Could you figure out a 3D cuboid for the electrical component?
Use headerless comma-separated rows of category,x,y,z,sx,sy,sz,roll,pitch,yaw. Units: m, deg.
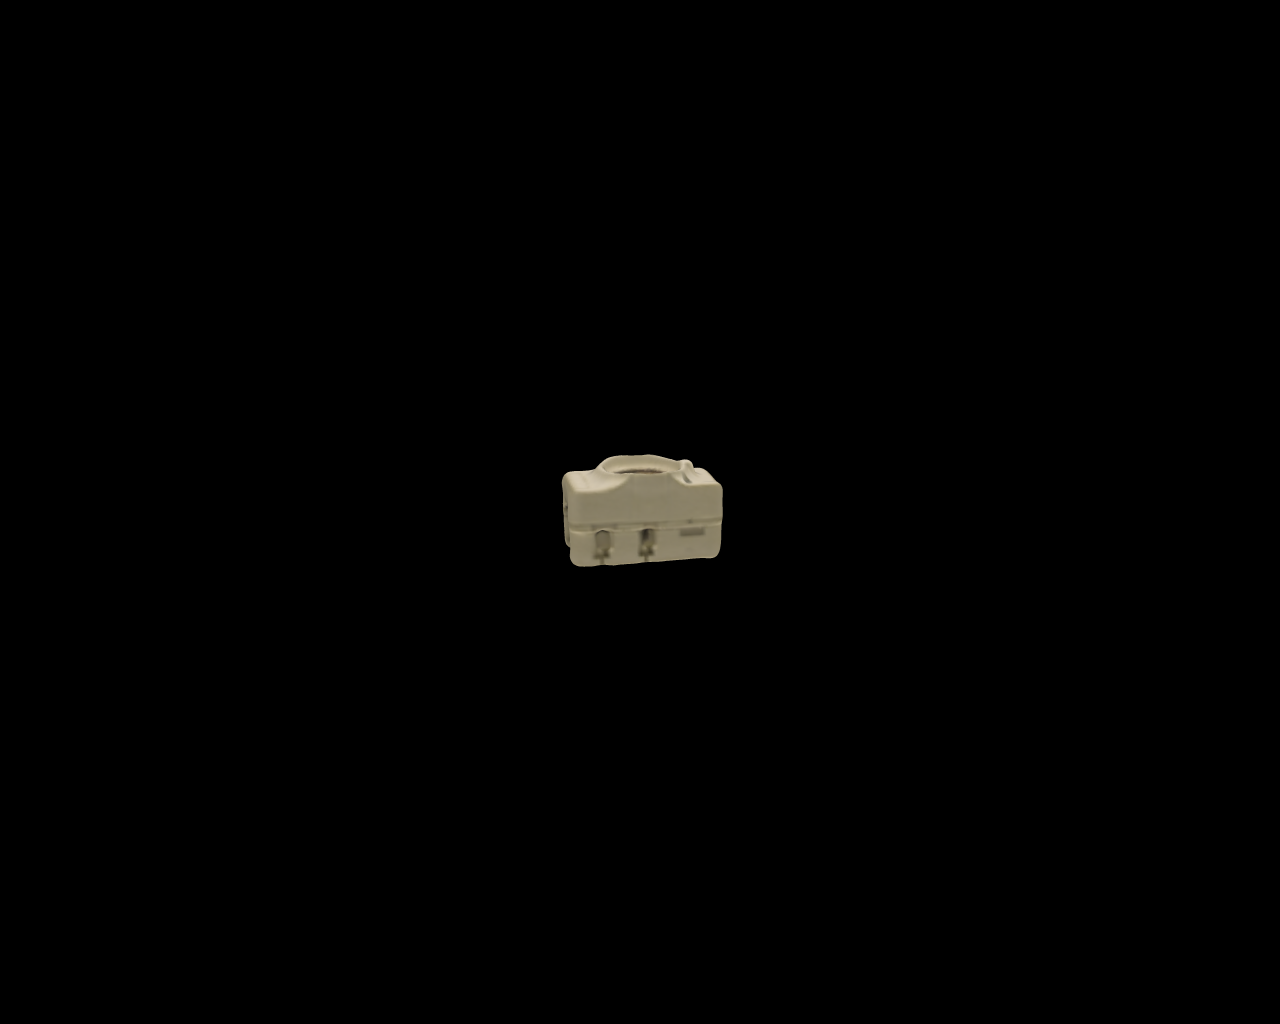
electrical component,0.001,-0.003,0.650,0.089,0.055,0.050,-3,16,-9
